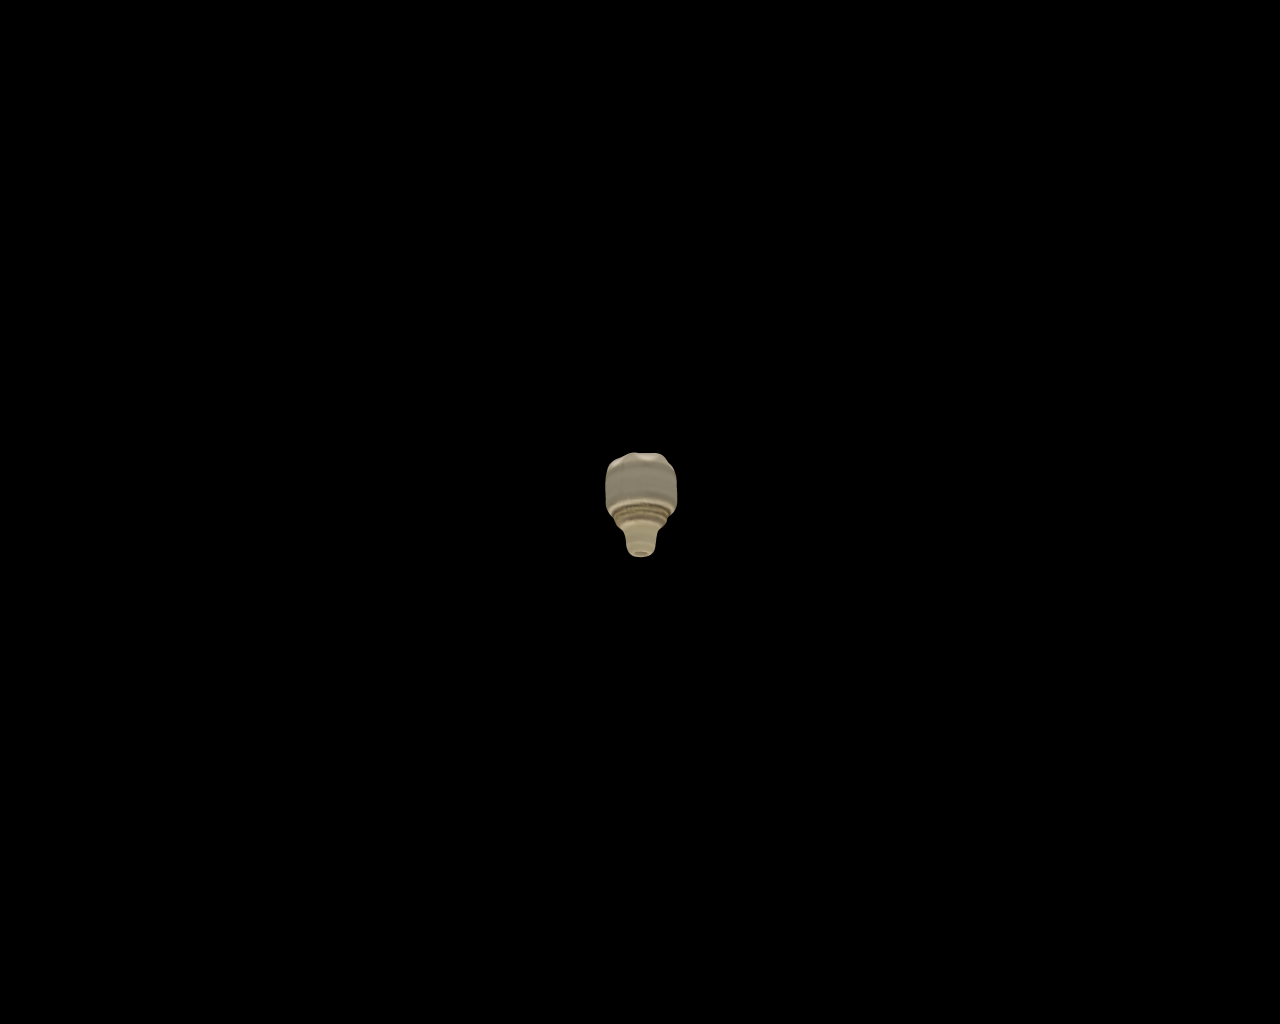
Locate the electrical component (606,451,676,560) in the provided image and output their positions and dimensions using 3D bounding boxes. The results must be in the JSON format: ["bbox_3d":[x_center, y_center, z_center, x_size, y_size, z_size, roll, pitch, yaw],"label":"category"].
[{"bbox_3d":[0.001,-0.003,0.650,0.043,0.062,0.043,0,-22,0],"label":"electrical component"}]
